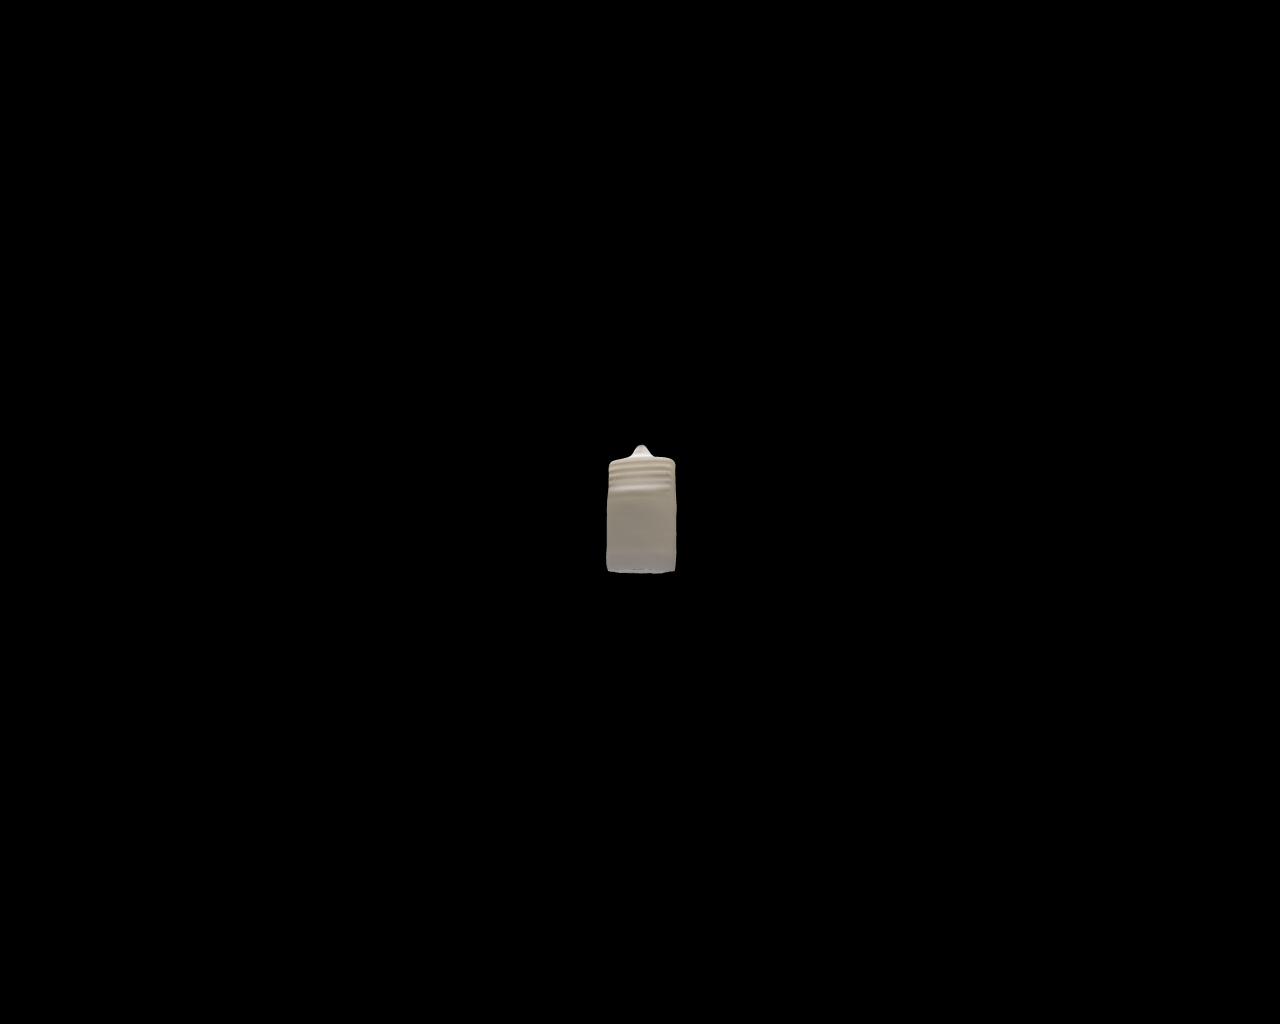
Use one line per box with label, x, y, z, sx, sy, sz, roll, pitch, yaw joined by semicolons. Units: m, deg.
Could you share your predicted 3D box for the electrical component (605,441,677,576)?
electrical component;0.001;-0.003;0.650;0.043;0.081;0.043;0;-7;0
